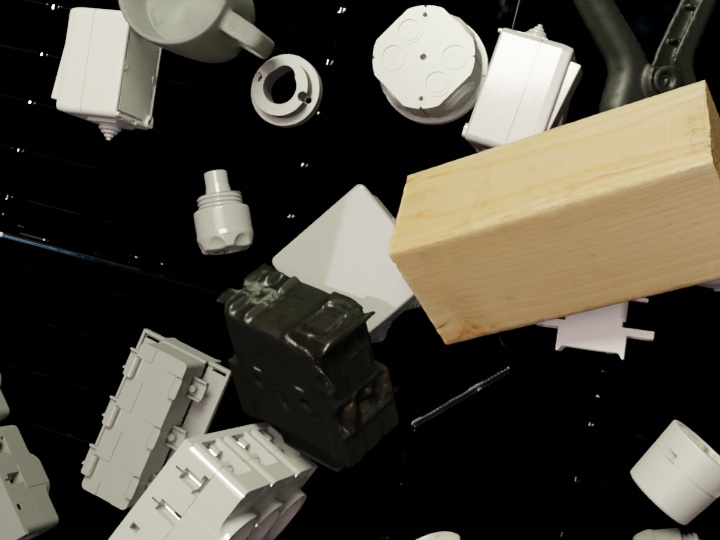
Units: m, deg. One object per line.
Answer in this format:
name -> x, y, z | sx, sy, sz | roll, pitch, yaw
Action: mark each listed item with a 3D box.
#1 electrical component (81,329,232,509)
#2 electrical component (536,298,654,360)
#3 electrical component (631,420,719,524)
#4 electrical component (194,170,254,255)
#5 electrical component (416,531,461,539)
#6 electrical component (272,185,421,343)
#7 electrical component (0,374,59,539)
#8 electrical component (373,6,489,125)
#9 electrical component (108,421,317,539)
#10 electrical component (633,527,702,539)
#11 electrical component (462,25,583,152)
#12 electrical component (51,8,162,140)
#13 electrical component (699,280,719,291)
electrical component -> -0.159, 0.116, 0.815 | 0.079, 0.063, 0.121 | 24, 93, 15
electrical component -> 0.164, 0.028, 0.747 | 0.081, 0.042, 0.063 | 7, 85, 14
electrical component -> 0.216, 0.136, 0.721 | 0.055, 0.055, 0.047 | 44, 101, 13
electrical component -> -0.106, -0.044, 0.820 | 0.043, 0.043, 0.062 | -11, 83, 14
electrical component -> 0.057, 0.220, 0.763 | 0.048, 0.048, 0.062 | -22, 88, 13
electrical component -> 0.000, 0.000, 0.787 | 0.100, 0.048, 0.099 | -40, 78, 9
electrical component -> -0.330, 0.144, 0.860 | 0.105, 0.060, 0.186 | -30, 80, 11
electrical component -> 0.051, -0.148, 0.780 | 0.080, 0.051, 0.080 | -1, 87, 15
electrical component -> -0.094, 0.164, 0.750 | 0.062, 0.150, 0.089 | 39, 97, 14
electrical component -> 0.218, 0.191, 0.727 | 0.061, 0.035, 0.035 | -9, 85, 12
electrical component -> 0.120, -0.124, 0.755 | 0.061, 0.062, 0.096 | 20, 92, 15
electrical component -> -0.198, -0.150, 0.840 | 0.061, 0.062, 0.096 | 8, 89, 15
electrical component -> 0.247, -0.021, 0.727 | 0.040, 0.040, 0.078 | 4, 88, 15
